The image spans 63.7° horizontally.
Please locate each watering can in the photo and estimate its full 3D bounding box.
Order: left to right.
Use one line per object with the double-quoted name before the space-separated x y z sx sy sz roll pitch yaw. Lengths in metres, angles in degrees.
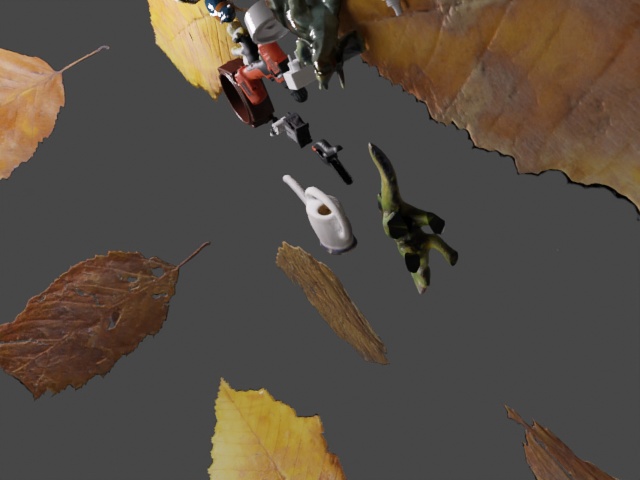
"watering can" 0.005 -0.082 1.622 0.352 0.105 0.220 38 157 51

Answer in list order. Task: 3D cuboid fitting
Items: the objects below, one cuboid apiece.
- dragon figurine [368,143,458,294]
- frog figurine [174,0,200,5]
"dragon figurine" 0.174 -0.045 1.164 0.406 0.122 0.244 63 172 -16
"frog figurine" -0.404 -0.795 1.540 0.140 0.122 0.157 51 130 53
